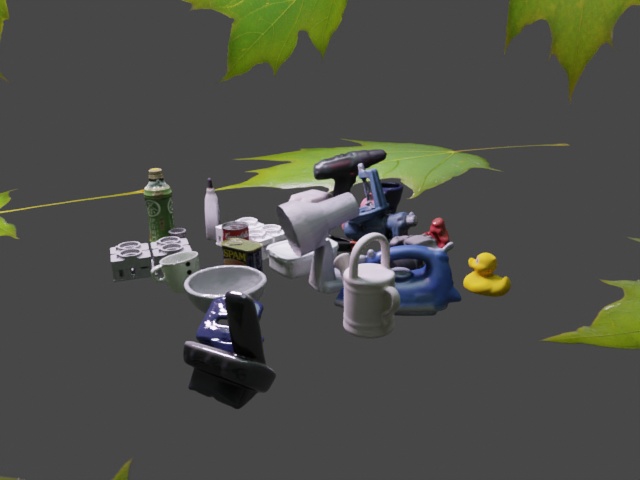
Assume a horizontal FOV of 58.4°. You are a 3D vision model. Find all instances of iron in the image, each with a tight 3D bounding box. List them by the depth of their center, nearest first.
[{"bbox_3d":[0.159,0.072,1.187,0.258,0.141,0.118,-1,20,0],"label":"iron"}]

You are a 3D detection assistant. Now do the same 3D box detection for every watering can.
[{"bbox_3d":[0.088,0.078,1.095,0.172,0.194,0.101,12,23,32],"label":"watering can"}]

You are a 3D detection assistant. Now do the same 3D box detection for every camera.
[{"bbox_3d":[0.201,0.041,1.334,0.137,0.101,0.142,-15,24,-34],"label":"camera"}]

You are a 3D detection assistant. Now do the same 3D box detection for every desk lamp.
[{"bbox_3d":[0.012,0.005,1.275,0.204,0.214,0.117,-9,21,-21],"label":"desk lamp"}]

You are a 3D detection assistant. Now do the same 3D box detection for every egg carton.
[{"bbox_3d":[-0.026,-0.114,1.824,0.107,0.069,0.151,16,26,39],"label":"egg carton"}]

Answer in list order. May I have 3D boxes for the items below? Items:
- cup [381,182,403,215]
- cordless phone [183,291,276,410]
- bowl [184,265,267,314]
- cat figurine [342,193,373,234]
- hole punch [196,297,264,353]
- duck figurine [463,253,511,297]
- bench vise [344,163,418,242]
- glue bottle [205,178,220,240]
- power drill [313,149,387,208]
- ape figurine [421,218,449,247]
[{"bbox_3d":[0.214,-0.125,1.808,0.091,0.095,0.118,5,21,17],"label":"cup"},{"bbox_3d":[-0.147,0.155,0.902,0.147,0.185,0.094,9,22,25],"label":"cordless phone"},{"bbox_3d":[-0.193,0.115,1.180,0.167,0.075,0.167,-1,20,0],"label":"bowl"},{"bbox_3d":[0.127,-0.081,1.653,0.128,0.118,0.067,-6,20,-15],"label":"cat figurine"},{"bbox_3d":[-0.158,0.160,1.027,0.108,0.091,0.101,5,20,15],"label":"hole punch"},{"bbox_3d":[0.370,0.072,1.262,0.104,0.086,0.078,16,26,39],"label":"duck figurine"},{"bbox_3d":[0.164,-0.093,1.535,0.207,0.220,0.122,5,20,15],"label":"bench vise"},{"bbox_3d":[-0.304,-0.091,1.615,0.037,0.173,0.078,-2,20,-4],"label":"glue bottle"},{"bbox_3d":[0.094,-0.178,1.792,0.229,0.208,0.075,-3,20,-6],"label":"power drill"},{"bbox_3d":[0.305,-0.013,1.495,0.076,0.092,0.077,-15,24,-35],"label":"ape figurine"}]
